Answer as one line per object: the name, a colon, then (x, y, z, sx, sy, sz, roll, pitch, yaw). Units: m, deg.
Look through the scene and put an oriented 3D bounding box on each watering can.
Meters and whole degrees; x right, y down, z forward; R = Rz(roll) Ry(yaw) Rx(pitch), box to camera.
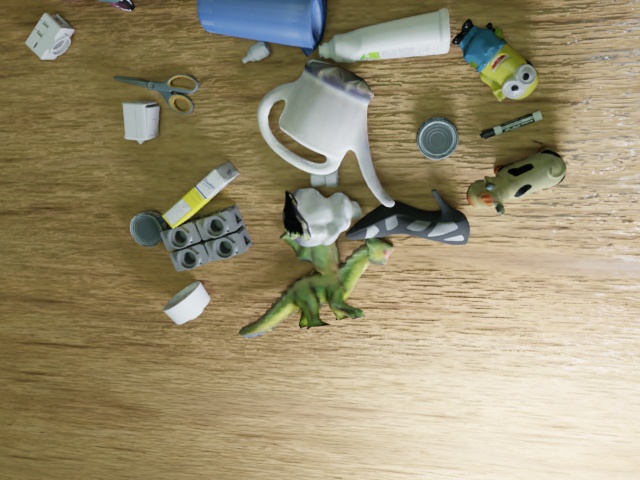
watering can: (0.039, -0.228, 1.058, 0.348, 0.105, 0.221, 29, 109, 4)

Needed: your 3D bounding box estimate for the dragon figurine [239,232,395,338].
dragon figurine: (-0.024, 0.084, 1.190, 0.409, 0.122, 0.243, -12, 87, 13)

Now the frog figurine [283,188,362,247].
frog figurine: (0.003, -0.057, 1.127, 0.140, 0.160, 0.120, 56, 143, 29)
